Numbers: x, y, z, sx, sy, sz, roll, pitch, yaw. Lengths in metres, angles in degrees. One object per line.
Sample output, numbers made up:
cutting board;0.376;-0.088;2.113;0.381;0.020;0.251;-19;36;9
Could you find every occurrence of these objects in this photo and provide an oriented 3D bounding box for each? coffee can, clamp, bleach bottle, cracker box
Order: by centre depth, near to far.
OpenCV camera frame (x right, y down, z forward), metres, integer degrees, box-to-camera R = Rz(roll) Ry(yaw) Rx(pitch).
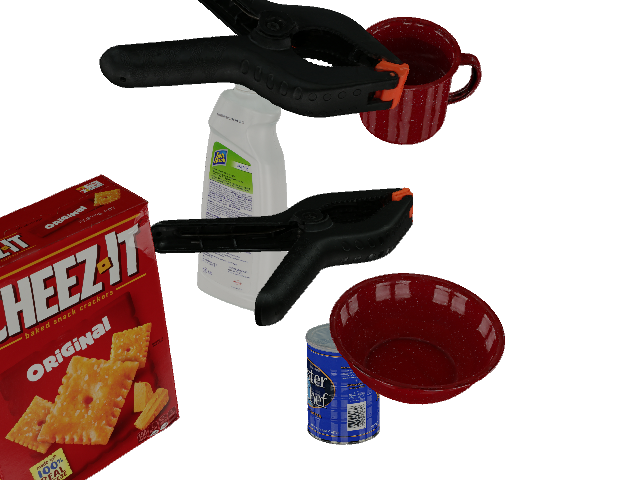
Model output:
clamp;-0.038;-0.107;0.616;0.171;0.120;0.039;23;-33;10
cracker box;-0.197;0.082;0.805;0.072;0.214;0.163;26;41;38
clamp;-0.018;-0.004;0.824;0.209;0.036;0.165;-23;34;-38
bleach bottle;-0.074;-0.056;1.120;0.103;0.251;0.068;18;27;23
coffee can;0.032;0.195;1.470;0.103;0.140;0.103;-1;15;0

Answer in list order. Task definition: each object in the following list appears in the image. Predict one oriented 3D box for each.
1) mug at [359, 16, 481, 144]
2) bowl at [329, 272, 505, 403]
mug;0.089;-0.144;0.972;0.117;0.093;0.081;-9;-36;-8
bowl;0.087;0.100;0.992;0.162;0.055;0.162;3;37;-2
